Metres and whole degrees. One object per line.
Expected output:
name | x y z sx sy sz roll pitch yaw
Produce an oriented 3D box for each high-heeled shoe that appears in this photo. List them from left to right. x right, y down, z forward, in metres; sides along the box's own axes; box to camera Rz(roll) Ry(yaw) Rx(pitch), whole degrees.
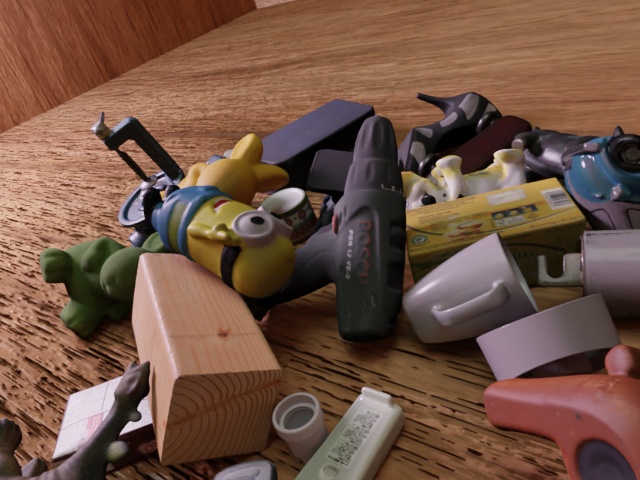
high-heeled shoe | 0.194 -0.133 0.804 0.145 0.086 0.249 19 60 -2

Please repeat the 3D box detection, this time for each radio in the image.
radio | -0.012 -0.162 0.931 0.229 0.073 0.131 -35 35 -22

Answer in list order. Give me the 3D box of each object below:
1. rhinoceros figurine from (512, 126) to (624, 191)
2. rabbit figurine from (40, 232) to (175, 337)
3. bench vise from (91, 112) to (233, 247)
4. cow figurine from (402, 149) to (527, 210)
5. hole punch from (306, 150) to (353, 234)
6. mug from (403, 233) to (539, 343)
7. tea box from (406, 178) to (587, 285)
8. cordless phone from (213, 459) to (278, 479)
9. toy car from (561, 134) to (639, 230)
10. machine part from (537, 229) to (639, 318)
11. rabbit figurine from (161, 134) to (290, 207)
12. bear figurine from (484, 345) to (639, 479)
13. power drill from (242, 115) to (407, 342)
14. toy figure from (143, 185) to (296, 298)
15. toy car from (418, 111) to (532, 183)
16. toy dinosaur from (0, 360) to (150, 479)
rhinoceros figurine | 0.320 -0.090 0.636 0.112 0.073 0.191 -23 27 -28
rabbit figurine | -0.246 0.052 0.679 0.159 0.121 0.170 -17 8 -41
bench vise | -0.227 -0.094 0.799 0.223 0.240 0.129 -40 36 -3
cow figurine | 0.162 -0.048 0.637 0.167 0.098 0.068 -9 -6 12
hole punch | 0.045 -0.059 0.732 0.116 0.092 0.142 5 34 8
mug | 0.130 0.055 0.482 0.107 0.080 0.109 -29 4 23
tea box | 0.177 0.000 0.563 0.170 0.068 0.098 -12 29 14
cordless phone | -0.011 0.207 0.315 0.147 0.088 0.184 -16 31 6
toy car | 0.314 -0.040 0.518 0.162 0.102 0.109 11 3 8
machine part | 0.308 0.027 0.439 0.243 0.079 0.079 -2 34 26
rabbit figurine | -0.117 -0.056 0.687 0.162 0.122 0.173 -37 3 -16
bear figurine | 0.224 0.119 0.326 0.196 0.120 0.132 -5 -21 -26
power drill | -0.001 -0.002 0.578 0.207 0.086 0.232 -13 71 26
toy figure | -0.102 -0.005 0.547 0.180 0.089 0.082 18 44 31
toy car | 0.220 -0.112 0.737 0.202 0.053 0.089 -38 56 -26
toy dinosaur | -0.234 0.274 0.324 0.199 0.104 0.471 6 48 30
